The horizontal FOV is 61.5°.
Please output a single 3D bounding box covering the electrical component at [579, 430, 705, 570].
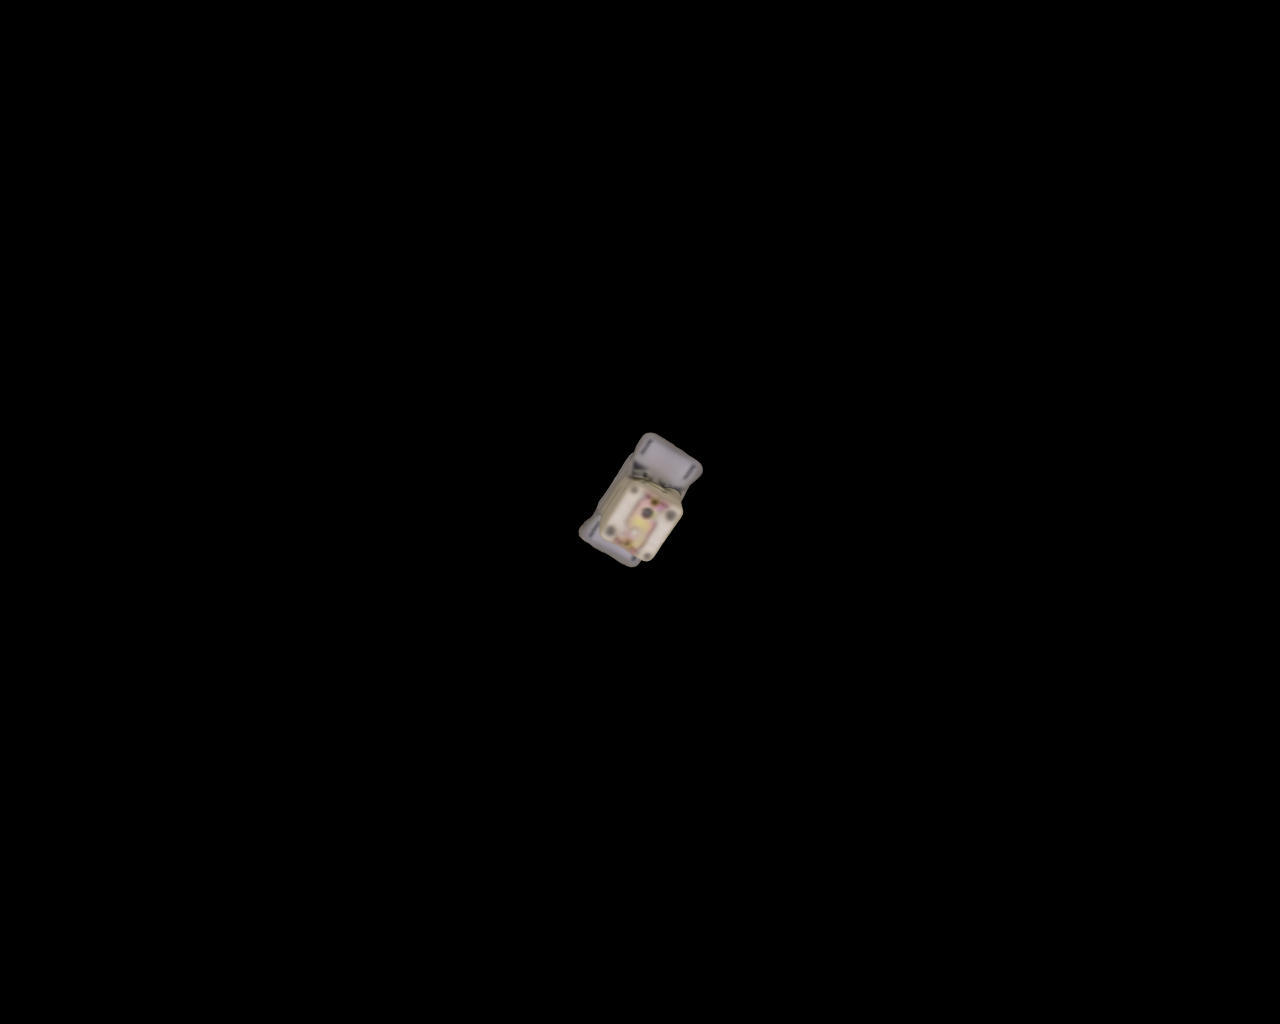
[{"bbox_3d":[0.001,-0.003,0.650,0.042,0.081,0.064,30,16,-9],"label":"electrical component"}]
